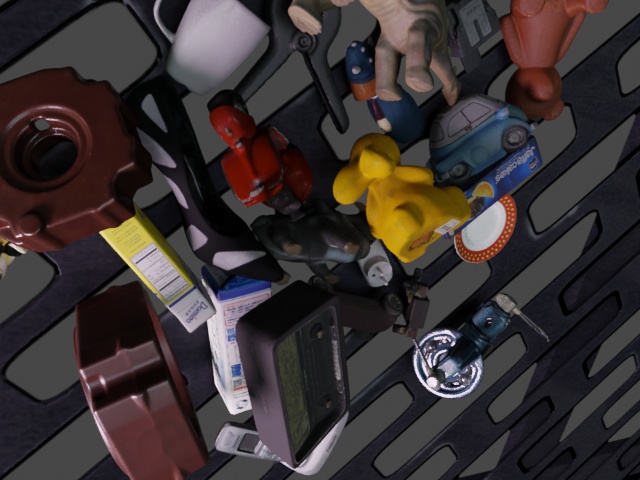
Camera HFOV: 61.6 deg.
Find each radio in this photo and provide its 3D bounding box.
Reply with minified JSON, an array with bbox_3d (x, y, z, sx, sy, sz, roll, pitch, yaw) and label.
[{"bbox_3d":[-0.028,0.175,0.713,0.131,0.073,0.229,-34,133,-38],"label":"radio"}]

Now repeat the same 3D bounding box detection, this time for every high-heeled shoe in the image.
[{"bbox_3d":[-0.117,-0.064,0.601,0.249,0.086,0.145,33,117,-7],"label":"high-heeled shoe"}]

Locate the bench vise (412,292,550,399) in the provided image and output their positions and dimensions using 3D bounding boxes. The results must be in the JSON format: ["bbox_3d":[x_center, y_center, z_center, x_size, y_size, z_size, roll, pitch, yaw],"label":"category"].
[{"bbox_3d":[0.234,0.183,0.880,0.223,0.129,0.240,-40,166,24],"label":"bench vise"}]

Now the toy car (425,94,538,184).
[{"bbox_3d":[0.213,-0.153,0.769,0.162,0.109,0.103,-31,101,4],"label":"toy car"}]

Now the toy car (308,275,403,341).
[{"bbox_3d":[0.033,0.100,0.805,0.202,0.053,0.089,16,134,-31],"label":"toy car"}]

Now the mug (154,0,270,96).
[{"bbox_3d":[-0.124,-0.214,0.567,0.109,0.081,0.107,28,106,-34],"label":"mug"}]

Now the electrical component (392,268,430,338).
[{"bbox_3d":[0.145,0.104,0.860,0.045,0.078,0.102,6,117,-9],"label":"electrical component"}]

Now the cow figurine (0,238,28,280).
[{"bbox_3d":[-0.352,0.021,0.544,0.068,0.098,0.167,36,93,-29],"label":"cow figurine"}]

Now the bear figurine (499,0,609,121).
[{"bbox_3d":[0.310,-0.254,0.752,0.120,0.132,0.195,1,111,2],"label":"bear figurine"}]

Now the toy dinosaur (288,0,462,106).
[{"bbox_3d":[0.044,-0.310,0.574,0.470,0.105,0.198,37,67,-40],"label":"toy dinosaur"}]

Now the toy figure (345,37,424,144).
[{"bbox_3d":[0.078,-0.190,0.696,0.058,0.064,0.154,-26,126,31],"label":"toy figure"}]

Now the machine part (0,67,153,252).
[{"bbox_3d":[-0.253,-0.079,0.513,0.179,0.179,0.056,-35,168,-9],"label":"machine part"}]

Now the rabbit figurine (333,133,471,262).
[{"bbox_3d":[0.086,-0.067,0.695,0.122,0.173,0.162,-39,154,32],"label":"rabbit figurine"}]

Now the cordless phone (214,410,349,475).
[{"bbox_3d":[-0.060,0.276,0.828,0.184,0.089,0.146,20,103,-29],"label":"cordless phone"}]

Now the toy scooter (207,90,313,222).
[{"bbox_3d":[-0.059,-0.075,0.611,0.075,0.135,0.183,-30,143,13],"label":"toy scooter"}]

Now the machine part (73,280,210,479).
[{"bbox_3d":[-0.208,0.167,0.623,0.087,0.201,0.201,-20,121,-16],"label":"machine part"}]

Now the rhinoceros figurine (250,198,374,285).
[{"bbox_3d":[-0.001,-0.002,0.712,0.190,0.112,0.073,-6,133,-33],"label":"rhinoceros figurine"}]

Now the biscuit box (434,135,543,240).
[{"bbox_3d":[0.246,-0.089,0.829,0.203,0.063,0.059,-38,126,-7],"label":"biscuit box"}]

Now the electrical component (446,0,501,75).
[{"bbox_3d":[0.200,-0.279,0.726,0.075,0.048,0.119,-36,123,-8],"label":"electrical component"}]
